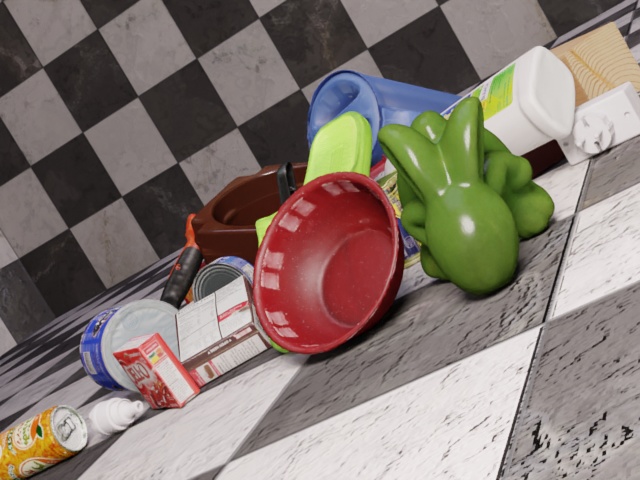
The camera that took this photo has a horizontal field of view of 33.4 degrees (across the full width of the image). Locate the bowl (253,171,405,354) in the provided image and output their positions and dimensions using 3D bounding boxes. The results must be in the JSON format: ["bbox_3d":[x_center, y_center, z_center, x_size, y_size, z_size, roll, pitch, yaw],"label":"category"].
[{"bbox_3d":[0.018,0.025,0.913,0.162,0.162,0.055,-27,-35,33],"label":"bowl"}]

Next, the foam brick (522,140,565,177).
[{"bbox_3d":[0.222,-0.096,1.160,0.078,0.051,0.053,-32,7,-11],"label":"foam brick"}]

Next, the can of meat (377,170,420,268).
[{"bbox_3d":[0.080,-0.023,1.099,0.058,0.084,0.102,-26,7,33],"label":"can of meat"}]

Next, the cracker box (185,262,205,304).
[{"bbox_3d":[-0.124,0.031,1.676,0.164,0.072,0.214,-35,8,-25],"label":"cracker box"}]

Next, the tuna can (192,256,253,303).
[{"bbox_3d":[-0.109,0.063,1.290,0.086,0.086,0.033,-27,5,28],"label":"tuna can"}]

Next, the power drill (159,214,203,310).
[{"bbox_3d":[-0.200,0.060,1.523,0.187,0.057,0.184,-67,10,-8],"label":"power drill"}]

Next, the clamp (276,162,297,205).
[{"bbox_3d":[-0.008,0.002,1.254,0.039,0.120,0.172,-41,-31,-55],"label":"clamp"}]

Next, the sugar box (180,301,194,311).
[{"bbox_3d":[-0.152,0.100,1.387,0.094,0.048,0.175,-25,4,37],"label":"sugar box"}]

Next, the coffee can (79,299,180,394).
[{"bbox_3d":[-0.211,0.123,1.218,0.102,0.103,0.140,-33,6,-23],"label":"coffee can"}]

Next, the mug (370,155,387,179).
[{"bbox_3d":[0.067,-0.045,1.294,0.081,0.093,0.117,-35,19,2],"label":"mug"}]

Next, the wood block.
[{"bbox_3d":[0.304,-0.193,1.366,0.090,0.091,0.206,-34,8,-21],"label":"wood block"}]

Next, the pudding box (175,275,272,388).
[{"bbox_3d":[-0.102,0.093,1.104,0.090,0.039,0.113,-31,24,5],"label":"pudding box"}]

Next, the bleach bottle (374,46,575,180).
[{"bbox_3d":[0.148,-0.100,1.117,0.251,0.068,0.102,-31,32,42],"label":"bleach bottle"}]

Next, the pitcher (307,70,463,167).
[{"bbox_3d":[0.117,-0.144,1.398,0.242,0.149,0.145,0,-45,-43],"label":"pitcher"}]

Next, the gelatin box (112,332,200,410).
[{"bbox_3d":[-0.165,0.132,1.063,0.030,0.073,0.089,-39,10,-28],"label":"gelatin box"}]
